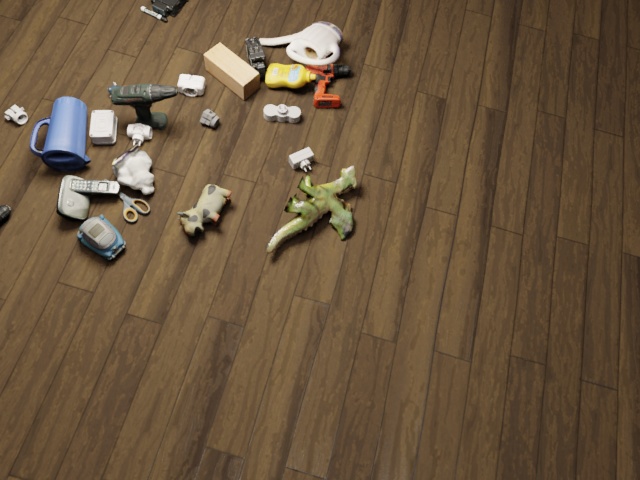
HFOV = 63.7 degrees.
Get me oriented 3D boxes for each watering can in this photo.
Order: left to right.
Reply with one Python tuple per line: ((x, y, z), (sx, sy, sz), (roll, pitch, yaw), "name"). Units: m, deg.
((-0.058, -0.788, 2.043), (0.350, 0.101, 0.228), (28, 60, 22), "watering can")

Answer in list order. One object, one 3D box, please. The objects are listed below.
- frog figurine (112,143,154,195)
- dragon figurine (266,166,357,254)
((-0.626, -0.230, 1.767), (0.157, 0.122, 0.140), (56, 43, -24), "frog figurine")
((0.005, -0.089, 1.762), (0.242, 0.121, 0.415), (27, 76, -3), "dragon figurine")
